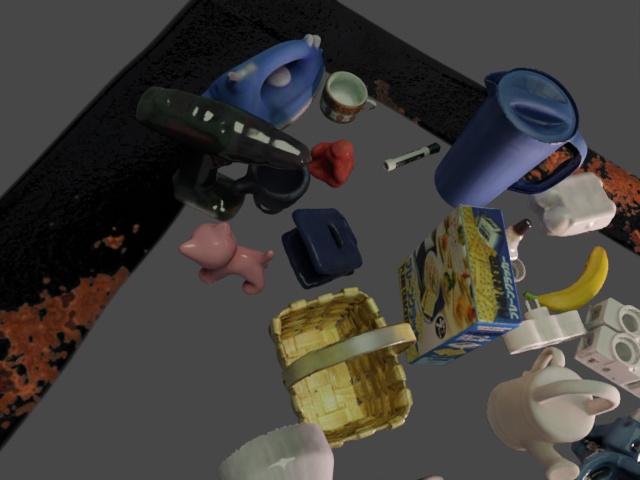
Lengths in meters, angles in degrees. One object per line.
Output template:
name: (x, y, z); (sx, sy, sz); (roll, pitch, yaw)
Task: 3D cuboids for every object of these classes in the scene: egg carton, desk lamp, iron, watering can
egg carton: (0.446, -0.061, 1.015); (0.150, 0.069, 0.107); (-13, 70, -22)
desk lamp: (-0.033, 0.313, 0.610); (0.118, 0.213, 0.203); (-13, 70, -22)
iron: (-0.067, -0.266, 0.916); (0.118, 0.141, 0.259); (46, 62, 8)
watering can: (0.317, 0.229, 0.767); (0.101, 0.194, 0.173); (-3, 66, -18)

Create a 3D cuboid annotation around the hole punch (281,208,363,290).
hole punch: (0.008, 0.003, 0.840); (0.101, 0.091, 0.108); (-18, 72, -23)

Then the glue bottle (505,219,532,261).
glue bottle: (0.267, 0.013, 0.867); (0.037, 0.173, 0.078); (-10, 69, -20)

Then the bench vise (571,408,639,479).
bench vise: (0.396, 0.300, 0.742); (0.121, 0.219, 0.207); (23, 61, -5)

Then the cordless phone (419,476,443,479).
cordless phone: (0.157, 0.352, 0.666); (0.094, 0.185, 0.147); (-5, 67, -19)

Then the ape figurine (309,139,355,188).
ape figurine: (0.025, -0.128, 0.907); (0.076, 0.092, 0.078); (-11, 69, -21)

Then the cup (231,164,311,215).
cup: (-0.079, -0.074, 0.849); (0.118, 0.095, 0.091); (-19, 72, -24)

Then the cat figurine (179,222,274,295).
cat figurine: (-0.124, 0.017, 0.778); (0.128, 0.117, 0.067); (12, 62, -11)

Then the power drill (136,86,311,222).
power drill: (-0.137, -0.112, 0.784); (0.229, 0.208, 0.076); (25, 61, -4)
